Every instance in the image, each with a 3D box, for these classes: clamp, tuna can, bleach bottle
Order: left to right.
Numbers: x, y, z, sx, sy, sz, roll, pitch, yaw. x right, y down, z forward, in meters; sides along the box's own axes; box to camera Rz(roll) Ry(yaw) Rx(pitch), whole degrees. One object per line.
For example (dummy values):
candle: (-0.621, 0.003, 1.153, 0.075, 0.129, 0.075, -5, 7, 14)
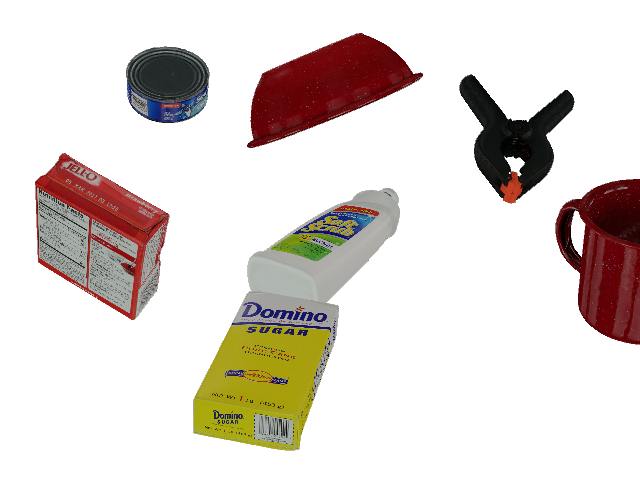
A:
tuna can: (-0.159, -0.162, 1.113, 0.086, 0.086, 0.034, 0, -41, -8)
bleach bottle: (0.020, -0.002, 1.329, 0.103, 0.068, 0.250, 16, 36, 27)
clamp: (0.188, -0.110, 1.087, 0.120, 0.039, 0.171, 12, 45, 13)

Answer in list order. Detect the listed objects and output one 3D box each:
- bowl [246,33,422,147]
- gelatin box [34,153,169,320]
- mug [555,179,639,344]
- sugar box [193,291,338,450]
bowl: (0.002, -0.134, 0.908, 0.162, 0.055, 0.162, -22, 9, 3)
gelatin box: (-0.130, -0.001, 0.633, 0.073, 0.030, 0.089, 30, -36, 7)
mug: (0.208, 0.012, 0.721, 0.093, 0.081, 0.117, -29, 40, -36)
sugar box: (-0.045, 0.111, 0.960, 0.093, 0.048, 0.176, 9, 33, 8)
